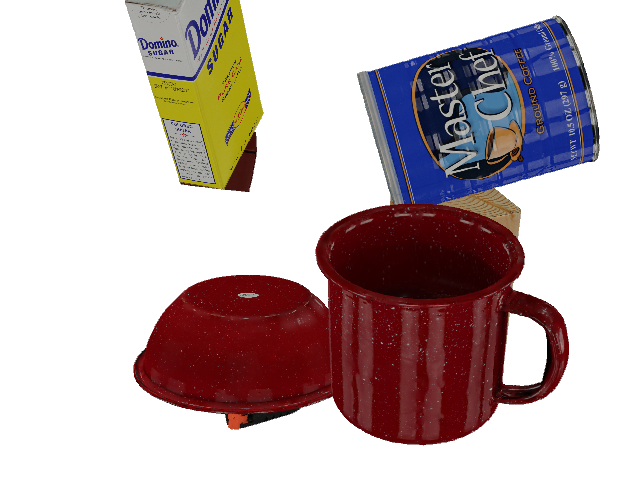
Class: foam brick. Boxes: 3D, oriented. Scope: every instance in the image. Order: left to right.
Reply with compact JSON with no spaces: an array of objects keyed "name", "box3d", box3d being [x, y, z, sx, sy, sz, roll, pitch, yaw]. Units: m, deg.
[{"name":"foam brick","box3d":[-0.111,-0.091,1.168,0.078,0.051,0.053,7,30,-6]}]

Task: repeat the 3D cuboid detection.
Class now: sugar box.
[{"name":"sugar box","box3d":[-0.088,-0.132,0.792,0.048,0.093,0.176,12,-37,15]}]

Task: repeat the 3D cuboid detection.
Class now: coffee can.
[{"name":"coffee can","box3d":[0.106,-0.084,0.728,0.140,0.103,0.103,-16,-1,5]}]

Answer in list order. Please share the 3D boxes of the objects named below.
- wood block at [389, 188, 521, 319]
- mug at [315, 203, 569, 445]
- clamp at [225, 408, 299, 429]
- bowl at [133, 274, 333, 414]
[{"name":"wood block","box3d":[0.119,0.053,0.999,0.090,0.206,0.091,-9,29,-19]},{"name":"mug","box3d":[0.056,0.041,0.489,0.117,0.081,0.093,12,31,23]},{"name":"clamp","box3d":[-0.033,0.138,1.126,0.165,0.036,0.209,12,26,13]},{"name":"bowl","box3d":[-0.052,0.064,0.756,0.162,0.055,0.162,1,16,0]}]
